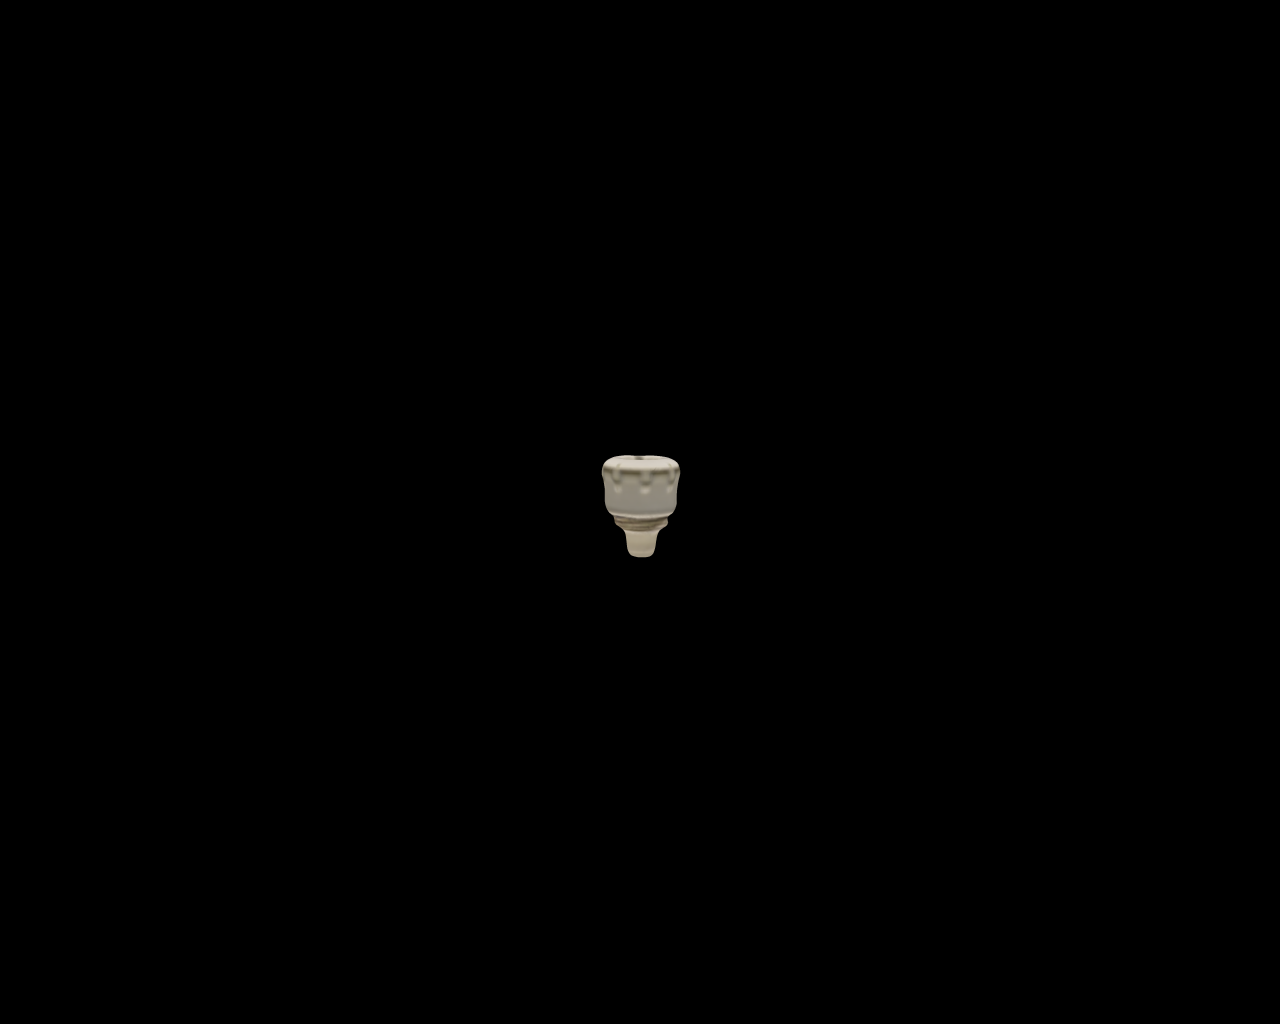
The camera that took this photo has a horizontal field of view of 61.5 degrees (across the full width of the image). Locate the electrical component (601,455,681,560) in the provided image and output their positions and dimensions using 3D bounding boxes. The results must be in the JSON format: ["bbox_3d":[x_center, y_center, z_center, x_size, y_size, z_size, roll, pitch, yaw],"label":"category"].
[{"bbox_3d":[0.001,-0.003,0.650,0.048,0.062,0.048,0,9,0],"label":"electrical component"}]
